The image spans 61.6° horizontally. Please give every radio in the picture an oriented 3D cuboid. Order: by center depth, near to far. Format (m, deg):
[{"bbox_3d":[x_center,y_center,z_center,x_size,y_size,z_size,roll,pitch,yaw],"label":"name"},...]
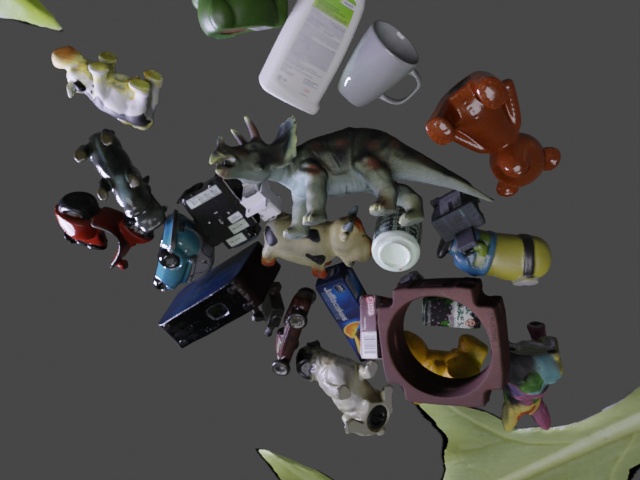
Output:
[{"bbox_3d":[-0.190,0.105,1.006,0.230,0.131,0.073,-32,109,27],"label":"radio"}]

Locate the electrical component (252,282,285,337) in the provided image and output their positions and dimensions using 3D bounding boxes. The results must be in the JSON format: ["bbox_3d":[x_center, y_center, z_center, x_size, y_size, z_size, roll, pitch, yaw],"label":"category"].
[{"bbox_3d":[-0.102,0.128,1.045,0.045,0.078,0.102,6,132,-21],"label":"electrical component"}]

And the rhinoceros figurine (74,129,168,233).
[{"bbox_3d":[-0.337,-0.098,0.922,0.073,0.112,0.190,-33,100,-3],"label":"rhinoceros figurine"}]

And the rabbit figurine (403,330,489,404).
[{"bbox_3d":[0.217,0.237,1.040,0.173,0.122,0.162,25,134,12],"label":"rabbit figurine"}]

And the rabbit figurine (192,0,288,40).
[{"bbox_3d":[-0.134,-0.359,0.702,0.121,0.159,0.170,-3,107,24],"label":"rabbit figurine"}]

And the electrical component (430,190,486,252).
[{"bbox_3d":[0.216,-0.033,0.845,0.075,0.119,0.047,-29,114,28],"label":"electrical component"}]

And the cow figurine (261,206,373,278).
[{"bbox_3d":[-0.002,-0.003,0.932,0.195,0.085,0.127,12,125,9],"label":"cow figurine"}]

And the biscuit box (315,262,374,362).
[{"bbox_3d":[0.065,0.137,1.018,0.063,0.059,0.202,-20,116,22],"label":"biscuit box"}]

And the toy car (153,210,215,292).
[{"bbox_3d":[-0.246,0.030,0.990,0.103,0.109,0.161,10,135,-16],"label":"toy car"}]

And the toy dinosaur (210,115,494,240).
[{"bbox_3d":[0.044,-0.112,0.825,0.405,0.131,0.192,-6,78,-4],"label":"toy dinosaur"}]

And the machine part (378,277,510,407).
[{"bbox_3d":[0.206,0.165,0.895,0.201,0.087,0.201,-5,95,28],"label":"machine part"}]

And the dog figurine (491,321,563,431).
[{"bbox_3d":[0.376,0.266,0.977,0.109,0.191,0.219,-8,105,9],"label":"dog figurine"}]

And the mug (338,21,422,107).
[{"bbox_3d":[0.085,-0.237,0.769,0.109,0.081,0.107,37,133,-17],"label":"mug"}]

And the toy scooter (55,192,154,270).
[{"bbox_3d":[-0.407,-0.009,1.013,0.184,0.075,0.135,17,125,-5],"label":"toy scooter"}]

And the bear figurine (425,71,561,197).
[{"bbox_3d":[0.253,-0.139,0.767,0.120,0.132,0.195,-32,105,30],"label":"bear figurine"}]

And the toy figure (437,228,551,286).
[{"bbox_3d":[0.289,0.022,0.889,0.180,0.082,0.089,17,126,3],"label":"toy figure"}]

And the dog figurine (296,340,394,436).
[{"bbox_3d":[0.041,0.294,1.066,0.191,0.121,0.172,7,115,57],"label":"dog figurine"}]

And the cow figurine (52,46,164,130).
[{"bbox_3d":[-0.341,-0.242,0.856,0.167,0.068,0.098,21,130,-2],"label":"cow figurine"}]

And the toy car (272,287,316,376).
[{"bbox_3d":[-0.057,0.180,1.054,0.053,0.089,0.202,19,125,-2],"label":"toy car"}]

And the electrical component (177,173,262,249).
[{"bbox_3d":[-0.166,-0.049,0.947,0.115,0.058,0.134,-22,116,25],"label":"electrical component"}]
